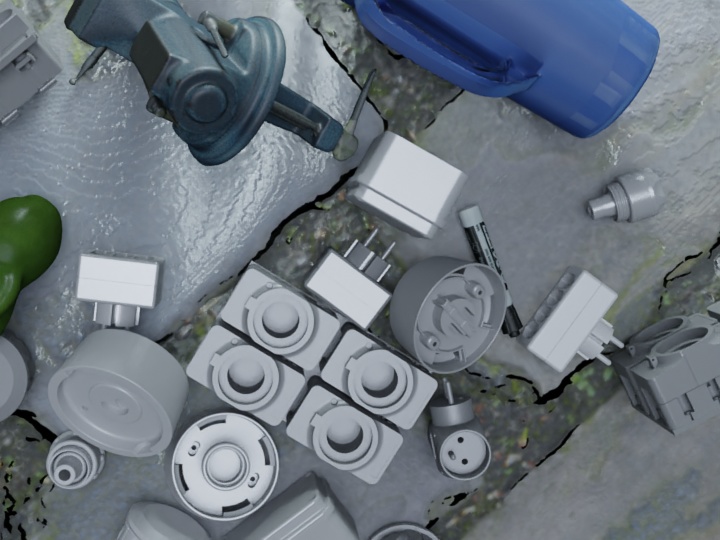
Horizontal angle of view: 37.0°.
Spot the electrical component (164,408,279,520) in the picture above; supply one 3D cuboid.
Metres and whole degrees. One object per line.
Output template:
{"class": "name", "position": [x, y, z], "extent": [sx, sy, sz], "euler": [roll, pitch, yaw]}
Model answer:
{"class": "electrical component", "position": [-0.118, 0.168, 0.925], "extent": [0.099, 0.064, 0.099], "euler": [1, 83, -11]}

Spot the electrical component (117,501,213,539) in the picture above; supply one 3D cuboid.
{"class": "electrical component", "position": [-0.168, 0.236, 0.908], "extent": [0.080, 0.080, 0.051], "euler": [29, 98, -7]}

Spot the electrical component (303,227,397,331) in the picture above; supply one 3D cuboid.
{"class": "electrical component", "position": [0.000, 0.000, 0.913], "extent": [0.066, 0.047, 0.076], "euler": [37, 92, -7]}

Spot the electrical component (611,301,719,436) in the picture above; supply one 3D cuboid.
{"class": "electrical component", "position": [0.319, 0.060, 0.914], "extent": [0.186, 0.105, 0.060], "euler": [-27, 97, -1]}

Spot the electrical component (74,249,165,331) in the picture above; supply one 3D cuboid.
{"class": "electrical component", "position": [-0.202, 0.025, 0.900], "extent": [0.066, 0.047, 0.076], "euler": [7, 95, -5]}

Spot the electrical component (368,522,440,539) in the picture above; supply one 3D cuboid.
{"class": "electrical component", "position": [0.040, 0.266, 0.940], "extent": [0.080, 0.051, 0.080], "euler": [0, 95, -4]}

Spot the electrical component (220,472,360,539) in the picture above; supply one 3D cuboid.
{"class": "electrical component", "position": [-0.063, 0.233, 0.916], "extent": [0.113, 0.078, 0.057], "euler": [-37, 100, 0]}

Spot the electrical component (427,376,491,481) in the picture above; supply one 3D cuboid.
{"class": "electrical component", "position": [0.080, 0.131, 0.917], "extent": [0.043, 0.077, 0.079], "euler": [-12, 96, -3]}

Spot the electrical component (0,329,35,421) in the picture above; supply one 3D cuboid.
{"class": "electrical component", "position": [-0.313, 0.086, 0.896], "extent": [0.080, 0.051, 0.080], "euler": [0, 96, -4]}

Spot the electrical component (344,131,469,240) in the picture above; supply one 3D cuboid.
{"class": "electrical component", "position": [0.034, -0.067, 0.877], "extent": [0.078, 0.113, 0.057], "euler": [29, 90, -6]}

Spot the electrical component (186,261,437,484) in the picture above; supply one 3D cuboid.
{"class": "electrical component", "position": [-0.040, 0.087, 0.912], "extent": [0.186, 0.060, 0.105], "euler": [32, 92, -7]}

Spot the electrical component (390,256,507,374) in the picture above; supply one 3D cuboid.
{"class": "electrical component", "position": [0.075, 0.036, 0.904], "extent": [0.099, 0.064, 0.099], "euler": [-7, 106, -25]}

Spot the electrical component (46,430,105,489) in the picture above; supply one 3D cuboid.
{"class": "electrical component", "position": [-0.242, 0.163, 0.903], "extent": [0.048, 0.062, 0.048], "euler": [0, 96, -4]}

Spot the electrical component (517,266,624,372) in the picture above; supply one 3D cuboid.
{"class": "electrical component", "position": [0.194, 0.053, 0.933], "extent": [0.076, 0.047, 0.083], "euler": [36, 92, -6]}

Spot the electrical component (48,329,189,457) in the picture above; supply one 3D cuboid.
{"class": "electrical component", "position": [-0.194, 0.096, 0.885], "extent": [0.108, 0.060, 0.108], "euler": [11, 134, 11]}

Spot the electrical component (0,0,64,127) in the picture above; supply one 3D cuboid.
{"class": "electrical component", "position": [-0.304, -0.150, 0.864], "extent": [0.121, 0.078, 0.063], "euler": [-39, 127, 0]}

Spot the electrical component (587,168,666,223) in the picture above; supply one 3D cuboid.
{"class": "electrical component", "position": [0.228, -0.060, 0.927], "extent": [0.062, 0.043, 0.043], "euler": [-18, 97, -1]}
